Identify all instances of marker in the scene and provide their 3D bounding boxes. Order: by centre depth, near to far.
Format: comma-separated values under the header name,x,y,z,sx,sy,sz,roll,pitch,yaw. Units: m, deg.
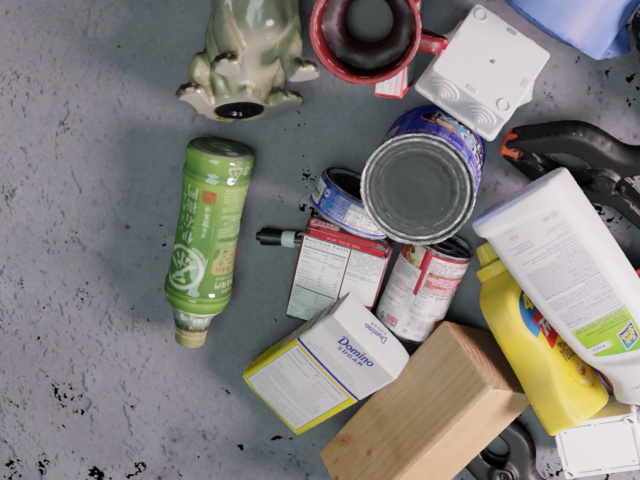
name,x,y,z,sx,sy,sz,roll,pitch,yaw
marker,-0.007,0.001,1.104,0.121,0.020,0.020,5,109,11

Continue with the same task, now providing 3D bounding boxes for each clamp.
name,x,y,z,sx,sy,sz,roll,pitch,yaw
clamp,0.272,-0.067,0.980,0.210,0.036,0.165,24,145,10
clamp,0.207,0.247,1.127,0.120,0.039,0.171,-11,105,15

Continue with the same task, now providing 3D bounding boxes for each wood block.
name,x,y,z,sx,sy,sz,roll,pitch,yaw
wood block,0.107,0.189,1.086,0.206,0.090,0.090,-49,51,22

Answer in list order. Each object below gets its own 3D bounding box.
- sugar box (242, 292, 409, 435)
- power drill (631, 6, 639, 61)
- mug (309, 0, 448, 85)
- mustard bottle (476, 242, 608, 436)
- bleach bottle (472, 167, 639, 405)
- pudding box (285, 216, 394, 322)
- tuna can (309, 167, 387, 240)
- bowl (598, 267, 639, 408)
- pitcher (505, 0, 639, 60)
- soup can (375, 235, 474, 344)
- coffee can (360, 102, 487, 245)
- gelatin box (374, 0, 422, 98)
name,x,y,z,sx,sy,sz,roll,pitch,yaw
sugar box,0.003,0.130,1.100,0.093,0.048,0.177,47,132,-6
power drill,0.371,-0.165,0.907,0.188,0.057,0.184,-24,135,19
mug,0.053,-0.183,0.911,0.117,0.081,0.093,14,110,2
mustard bottle,0.206,0.088,1.038,0.058,0.096,0.191,-34,80,36
bleach bottle,0.250,0.062,0.986,0.103,0.068,0.251,-32,92,33
pudding box,0.018,0.039,1.087,0.090,0.039,0.114,18,125,6
tuna can,0.035,-0.037,1.046,0.086,0.086,0.034,28,110,3
bowl,0.343,0.086,1.032,0.162,0.055,0.162,4,109,12
pitcher,0.243,-0.288,0.891,0.145,0.149,0.243,48,113,36
soup can,0.103,0.044,1.067,0.068,0.068,0.102,23,112,4
coffee can,0.099,-0.065,0.992,0.103,0.140,0.103,4,109,11
gelatin box,0.073,-0.183,0.994,0.030,0.073,0.089,9,110,10
